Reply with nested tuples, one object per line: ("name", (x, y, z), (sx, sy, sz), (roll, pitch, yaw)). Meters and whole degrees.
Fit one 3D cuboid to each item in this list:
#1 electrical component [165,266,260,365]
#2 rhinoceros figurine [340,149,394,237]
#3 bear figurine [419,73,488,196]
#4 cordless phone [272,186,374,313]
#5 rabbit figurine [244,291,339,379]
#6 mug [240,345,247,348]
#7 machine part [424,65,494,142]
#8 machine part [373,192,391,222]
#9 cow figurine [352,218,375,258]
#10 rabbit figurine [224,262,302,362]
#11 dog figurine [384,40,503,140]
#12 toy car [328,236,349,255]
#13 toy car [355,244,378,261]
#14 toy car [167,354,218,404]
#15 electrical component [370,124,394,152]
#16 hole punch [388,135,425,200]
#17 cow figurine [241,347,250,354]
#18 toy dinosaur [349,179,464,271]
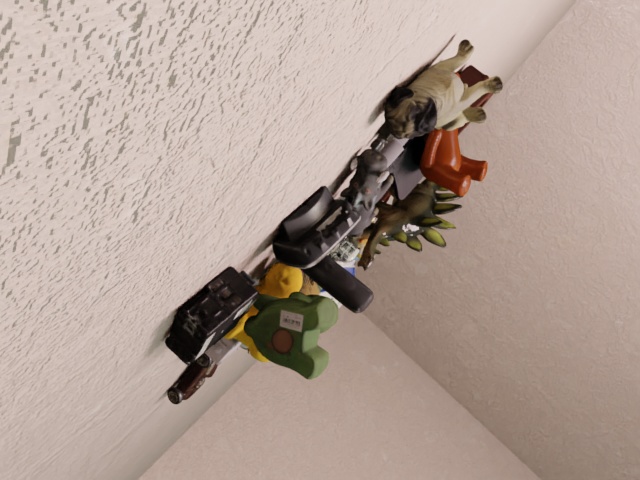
("electrical component", (-0.148, 0.102, 0.767), (0.134, 0.058, 0.115), (-41, 173, -44))
("rhinoceros figurine", (0.074, -0.086, 0.961), (0.112, 0.073, 0.190), (-47, 164, -39))
("bear figurine", (0.255, -0.203, 1.013), (0.120, 0.132, 0.195), (-31, 138, -43))
("cordless phone", (0.031, 0.018, 0.859), (0.146, 0.184, 0.088), (-43, 167, -30))
("rabbit figurine", (-0.036, 0.137, 0.858), (0.170, 0.159, 0.121), (-15, 105, -67))
("mug", (-0.151, 0.175, 1.147), (0.107, 0.081, 0.110), (-50, -149, 43))
("machine part", (0.280, -0.270, 1.186), (0.201, 0.087, 0.201), (-43, 174, -28))
("machine part", (0.122, -0.076, 1.386), (0.179, 0.056, 0.179), (-53, 174, -8))
("cow figurine", (0.090, 0.004, 1.219), (0.167, 0.068, 0.098), (-82, 176, -70))
("rabbit figurine", (-0.083, 0.110, 0.972), (0.173, 0.122, 0.162), (-58, 174, 17))
("dog figurine", (0.165, -0.205, 0.852), (0.190, 0.121, 0.172), (-33, 160, -17))
("toy car", (-0.002, -0.003, 0.997), (0.056, 0.073, 0.202), (-50, 173, 22))
("toy car", (0.078, 0.013, 1.506), (0.162, 0.109, 0.103), (-35, -171, -27))
("toy car", (-0.255, 0.279, 1.155), (0.202, 0.053, 0.089), (-50, 170, 27))
("electrical component", (0.123, -0.191, 0.920), (0.094, 0.021, 0.063), (-50, 173, 16))
("hole punch", (0.151, -0.161, 1.081), (0.142, 0.092, 0.115), (-44, 144, -22))
("cow figurine", (-0.144, 0.226, 1.275), (0.127, 0.085, 0.195), (7, 168, -28))
("toy dinosaur", (0.201, -0.071, 1.161), (0.471, 0.199, 0.104), (-50, 155, -45))
